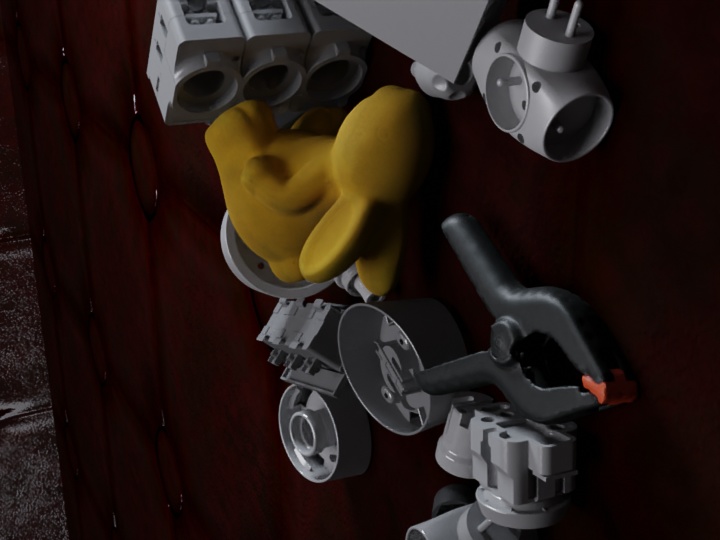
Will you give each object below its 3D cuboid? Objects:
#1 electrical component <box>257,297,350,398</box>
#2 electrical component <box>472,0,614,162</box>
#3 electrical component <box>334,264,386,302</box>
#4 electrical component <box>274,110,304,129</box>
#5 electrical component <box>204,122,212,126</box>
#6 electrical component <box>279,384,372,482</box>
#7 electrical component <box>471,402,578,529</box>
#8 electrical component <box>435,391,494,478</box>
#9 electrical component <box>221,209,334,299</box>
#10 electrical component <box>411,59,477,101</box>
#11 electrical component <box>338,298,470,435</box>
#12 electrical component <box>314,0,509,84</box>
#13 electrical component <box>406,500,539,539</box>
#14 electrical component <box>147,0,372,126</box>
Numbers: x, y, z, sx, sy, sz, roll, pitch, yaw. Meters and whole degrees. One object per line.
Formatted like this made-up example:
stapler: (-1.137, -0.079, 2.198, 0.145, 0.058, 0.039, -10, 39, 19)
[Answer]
electrical component: (-0.035, 0.058, 0.902, 0.078, 0.063, 0.121, -60, 21, -12)
electrical component: (0.100, -0.111, 0.568, 0.077, 0.044, 0.079, 58, 148, 40)
electrical component: (0.000, 0.000, 0.840, 0.062, 0.043, 0.043, 60, 150, 36)
electrical component: (-0.061, -0.111, 0.914, 0.077, 0.066, 0.047, 40, 144, 13)
electrical component: (-0.099, -0.171, 0.924, 0.099, 0.099, 0.064, 109, 149, -48)
electrical component: (-0.027, 0.139, 0.962, 0.099, 0.064, 0.099, 17, 112, 49)
electrical component: (0.099, 0.119, 0.651, 0.078, 0.058, 0.057, -157, 63, -62)
electrical component: (0.074, 0.110, 0.725, 0.040, 0.040, 0.046, 47, 134, 51)
electrical component: (-0.065, -0.029, 0.900, 0.060, 0.108, 0.108, 169, 91, -72)
electrical component: (0.050, -0.127, 0.685, 0.061, 0.035, 0.035, -153, 56, -64)
electrical component: (0.033, 0.067, 0.767, 0.099, 0.064, 0.099, 170, 90, -66)
electrical component: (0.046, -0.207, 0.565, 0.105, 0.060, 0.186, 33, 141, 9)
electrical component: (0.079, 0.171, 0.692, 0.044, 0.077, 0.079, 68, 153, 25)
electrical component: (-0.075, -0.161, 0.807, 0.089, 0.150, 0.061, 116, 138, -53)
